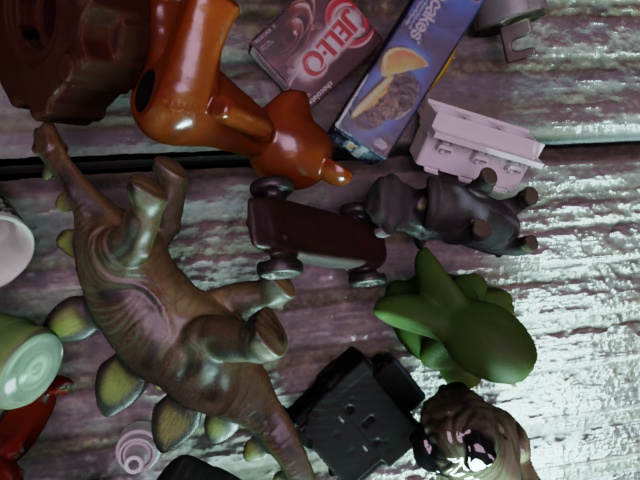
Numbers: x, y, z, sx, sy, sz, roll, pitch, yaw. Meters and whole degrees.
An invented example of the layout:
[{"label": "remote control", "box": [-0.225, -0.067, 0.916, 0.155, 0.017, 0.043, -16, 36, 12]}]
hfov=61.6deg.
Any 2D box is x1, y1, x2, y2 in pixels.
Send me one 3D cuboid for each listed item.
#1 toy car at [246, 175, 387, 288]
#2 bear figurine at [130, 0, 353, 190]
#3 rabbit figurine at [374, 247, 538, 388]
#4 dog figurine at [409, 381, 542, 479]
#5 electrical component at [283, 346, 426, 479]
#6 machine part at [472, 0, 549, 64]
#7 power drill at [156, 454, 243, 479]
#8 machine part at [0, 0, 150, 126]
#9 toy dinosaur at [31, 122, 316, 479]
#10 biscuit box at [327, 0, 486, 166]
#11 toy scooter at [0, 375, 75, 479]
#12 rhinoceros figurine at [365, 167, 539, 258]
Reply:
[{"label": "toy car", "box": [-0.001, -0.002, 0.510, 0.202, 0.053, 0.089, 8, 72, -51]}, {"label": "bear figurine", "box": [-0.058, -0.119, 0.478, 0.196, 0.120, 0.131, 10, 96, -36]}, {"label": "rabbit figurine", "box": [0.141, 0.076, 0.530, 0.159, 0.170, 0.121, 39, 85, -11]}, {"label": "dog figurine", "box": [0.155, 0.186, 0.531, 0.121, 0.172, 0.190, -6, 120, 15]}, {"label": "electrical component", "box": [0.043, 0.184, 0.576, 0.134, 0.058, 0.115, -41, 102, -6]}, {"label": "machine part", "box": [0.182, -0.309, 0.565, 0.079, 0.079, 0.243, -16, 97, -10]}, {"label": "power drill", "box": [-0.089, 0.314, 0.501, 0.232, 0.086, 0.207, 44, 120, -10]}, {"label": "machine part", "box": [-0.214, -0.184, 0.439, 0.056, 0.180, 0.179, -11, 97, -51]}, {"label": "toy dinosaur", "box": [-0.116, 0.093, 0.493, 0.198, 0.105, 0.471, -37, 94, 23]}, {"label": "biscuit box", "box": [0.085, -0.173, 0.524, 0.059, 0.063, 0.202, 32, 87, -7]}, {"label": "toy scooter", "box": [-0.304, 0.154, 0.480, 0.184, 0.075, 0.135, 30, 62, 21]}, {"label": "rhinoceros figurine", "box": [0.138, -0.028, 0.554, 0.190, 0.112, 0.073, 11, 79, -28]}]
